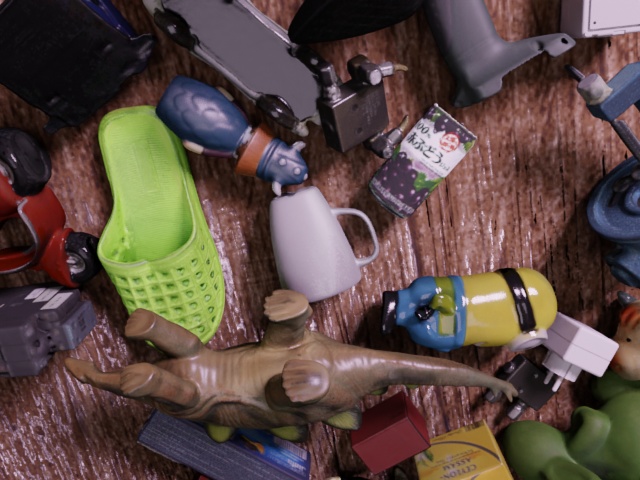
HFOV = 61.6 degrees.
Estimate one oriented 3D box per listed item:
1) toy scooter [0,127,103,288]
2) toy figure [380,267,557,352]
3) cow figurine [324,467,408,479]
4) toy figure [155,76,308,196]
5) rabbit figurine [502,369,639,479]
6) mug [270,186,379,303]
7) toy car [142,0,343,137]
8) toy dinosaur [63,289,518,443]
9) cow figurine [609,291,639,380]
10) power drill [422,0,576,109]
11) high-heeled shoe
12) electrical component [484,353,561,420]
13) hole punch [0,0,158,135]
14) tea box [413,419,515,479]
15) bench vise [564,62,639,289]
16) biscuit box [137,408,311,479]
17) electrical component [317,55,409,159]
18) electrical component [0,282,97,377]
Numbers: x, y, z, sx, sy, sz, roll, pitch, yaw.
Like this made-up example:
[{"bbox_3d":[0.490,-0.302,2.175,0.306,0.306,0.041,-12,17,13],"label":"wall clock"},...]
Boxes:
[{"bbox_3d":[-0.320,-0.018,0.551,0.135,0.075,0.183,-21,112,10],"label":"toy scooter"},{"bbox_3d":[0.154,0.072,0.562,0.180,0.082,0.089,3,112,3],"label":"toy figure"},{"bbox_3d":[0.060,0.325,0.663,0.167,0.068,0.098,-16,102,6],"label":"cow figurine"},{"bbox_3d":[-0.080,-0.100,0.522,0.154,0.058,0.064,31,114,-13],"label":"toy figure"},{"bbox_3d":[0.293,0.245,0.595,0.170,0.159,0.121,-15,119,23],"label":"rabbit figurine"},{"bbox_3d":[-0.001,-0.002,0.542,0.110,0.081,0.107,-18,100,13],"label":"mug"},{"bbox_3d":[-0.068,-0.178,0.495,0.201,0.056,0.073,37,100,-12],"label":"toy car"},{"bbox_3d":[-0.029,0.139,0.545,0.472,0.105,0.198,0,147,7],"label":"toy dinosaur"},{"bbox_3d":[0.397,0.095,0.560,0.195,0.085,0.127,-23,106,6],"label":"cow figurine"},{"bbox_3d":[0.133,-0.235,0.456,0.232,0.086,0.207,-33,109,14],"label":"power drill"},{"bbox_3d":[0.062,-0.257,0.395,0.249,0.086,0.145,-20,76,27],"label":"high-heeled shoe"},{"bbox_3d":[0.238,0.162,0.619,0.063,0.021,0.094,39,100,-10],"label":"electrical component"},{"bbox_3d":[-0.236,-0.182,0.493,0.142,0.092,0.115,-38,134,11],"label":"hole punch"},{"bbox_3d":[0.186,0.303,0.634,0.098,0.068,0.169,-26,116,11],"label":"tea box"},{"bbox_3d":[0.325,-0.076,0.484,0.240,0.129,0.223,40,108,-19],"label":"bench vise"},{"bbox_3d":[-0.109,0.247,0.642,0.202,0.059,0.062,32,107,-9],"label":"biscuit box"},{"bbox_3d":[0.041,-0.120,0.494,0.078,0.045,0.102,-31,134,-25],"label":"electrical component"},{"bbox_3d":[-0.313,0.092,0.566,0.134,0.115,0.058,-5,111,6],"label":"electrical component"}]
